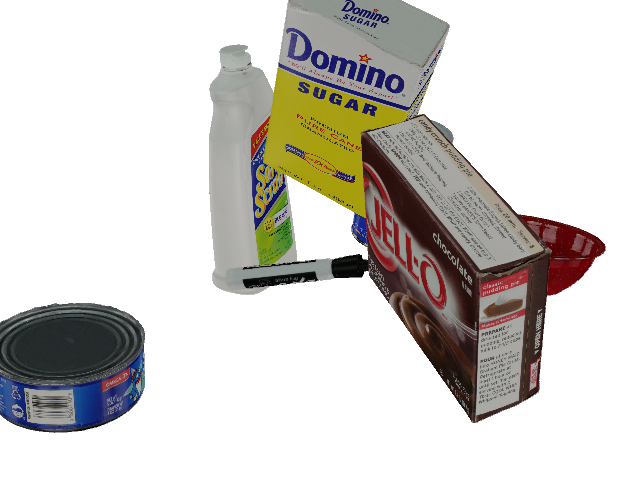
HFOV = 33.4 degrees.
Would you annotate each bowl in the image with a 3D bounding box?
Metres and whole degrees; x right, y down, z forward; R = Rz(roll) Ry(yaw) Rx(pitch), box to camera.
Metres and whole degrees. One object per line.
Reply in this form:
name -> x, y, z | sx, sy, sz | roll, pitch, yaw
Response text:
bowl -> 0.214, 0.018, 1.127 | 0.162, 0.055, 0.162 | 6, 17, -2

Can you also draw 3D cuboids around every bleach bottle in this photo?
bleach bottle -> -0.080, -0.076, 1.116 | 0.068, 0.251, 0.102 | 11, 30, 31

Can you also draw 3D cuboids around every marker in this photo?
marker -> -0.019, 0.026, 0.870 | 0.121, 0.020, 0.020 | -6, -2, 19

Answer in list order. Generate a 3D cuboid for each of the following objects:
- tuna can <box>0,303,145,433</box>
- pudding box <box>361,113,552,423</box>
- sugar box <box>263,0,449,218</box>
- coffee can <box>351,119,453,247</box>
tuna can -> -0.139, 0.069, 0.586 | 0.086, 0.034, 0.086 | 2, 25, -1
pudding box -> 0.057, 0.010, 0.480 | 0.039, 0.090, 0.114 | -21, 43, -15
sugar box -> 0.017, -0.091, 0.699 | 0.093, 0.048, 0.176 | 28, -27, 8
coffee can -> 0.096, -0.068, 1.277 | 0.102, 0.140, 0.103 | 6, 28, -3
